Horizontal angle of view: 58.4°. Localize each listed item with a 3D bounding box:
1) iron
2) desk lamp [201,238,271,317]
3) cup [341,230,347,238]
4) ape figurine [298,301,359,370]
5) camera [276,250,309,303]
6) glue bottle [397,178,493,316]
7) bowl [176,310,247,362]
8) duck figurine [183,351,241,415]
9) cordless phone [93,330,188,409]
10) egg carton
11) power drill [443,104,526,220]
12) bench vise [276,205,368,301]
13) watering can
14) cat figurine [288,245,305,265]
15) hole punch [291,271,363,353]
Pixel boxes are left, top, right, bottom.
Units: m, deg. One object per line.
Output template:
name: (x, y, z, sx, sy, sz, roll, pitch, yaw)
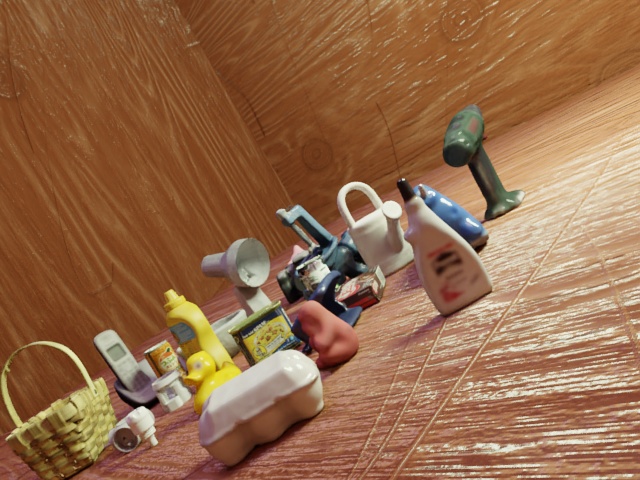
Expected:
iron: (0.197, -0.039, 0.997, 0.118, 0.141, 0.258, -30, 4, 7)
desk lamp: (-0.200, 0.114, 1.440, 0.202, 0.213, 0.118, -27, 6, 40)
cup: (0.115, 0.004, 1.375, 0.092, 0.095, 0.117, -32, 5, -18)
ape figurine: (0.003, 0.123, 0.763, 0.076, 0.092, 0.078, -29, 5, 12)
camera: (-0.046, 0.090, 1.440, 0.143, 0.101, 0.137, -30, 4, 10)
glue bottle: (0.139, 0.002, 0.700, 0.078, 0.173, 0.037, -30, 5, 0)
bowl: (-0.218, 0.223, 1.230, 0.167, 0.075, 0.167, -30, 4, 3)
duck figurine: (-0.179, 0.219, 0.927, 0.077, 0.086, 0.105, -28, 5, 33)
cordless phone: (-0.386, 0.258, 1.230, 0.094, 0.185, 0.148, -26, 6, 41)
egg carton: (-0.067, 0.187, 0.655, 0.150, 0.069, 0.107, -31, 4, -6)
power drill: (0.311, -0.154, 1.106, 0.075, 0.208, 0.230, -27, 5, 33)
bench vise: (0.003, 0.008, 1.241, 0.121, 0.220, 0.208, -27, 6, 40)
watering can: (0.109, -0.030, 1.141, 0.172, 0.194, 0.101, -26, 6, 41)
cat figurine: (-0.024, 0.058, 1.545, 0.128, 0.118, 0.067, -32, 5, -16)
hole punch: (0.000, 0.113, 0.916, 0.101, 0.091, 0.109, -29, 5, 22)
